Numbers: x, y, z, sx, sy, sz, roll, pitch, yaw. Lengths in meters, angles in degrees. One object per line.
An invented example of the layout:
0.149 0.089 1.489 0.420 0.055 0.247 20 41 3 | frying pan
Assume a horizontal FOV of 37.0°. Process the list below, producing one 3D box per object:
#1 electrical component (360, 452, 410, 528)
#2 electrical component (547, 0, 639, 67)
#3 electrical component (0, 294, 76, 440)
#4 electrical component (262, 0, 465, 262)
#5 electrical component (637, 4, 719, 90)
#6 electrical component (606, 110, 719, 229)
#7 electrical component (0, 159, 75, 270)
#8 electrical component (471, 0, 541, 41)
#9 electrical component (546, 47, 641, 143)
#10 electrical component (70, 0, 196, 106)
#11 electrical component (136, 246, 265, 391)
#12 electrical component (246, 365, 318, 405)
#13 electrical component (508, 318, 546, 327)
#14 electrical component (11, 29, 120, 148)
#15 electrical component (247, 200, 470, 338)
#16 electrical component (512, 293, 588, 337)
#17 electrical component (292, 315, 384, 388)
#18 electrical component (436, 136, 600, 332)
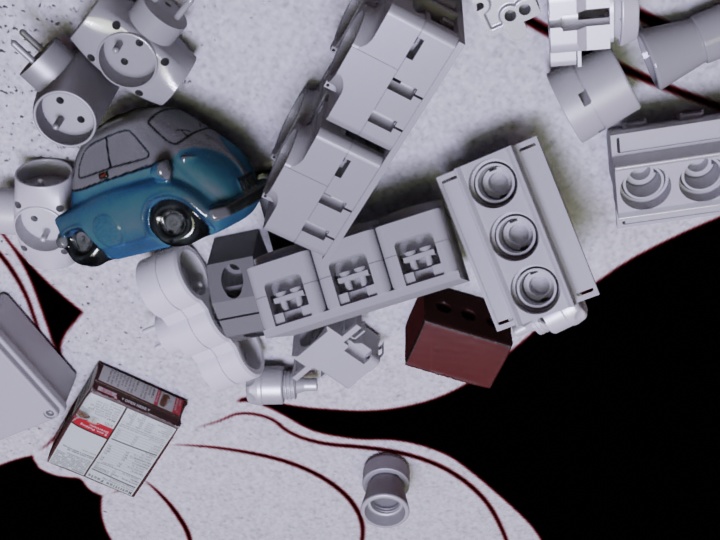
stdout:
0.024 0.203 0.994 0.045 0.055 0.045 2 125 2 | electrical component
0.154 -0.176 0.714 0.057 0.058 0.078 -3 126 9 | electrical component
-0.324 0.090 0.932 0.109 0.056 0.108 -22 121 18 | electrical component
-0.003 -0.114 0.738 0.060 0.105 0.186 25 123 -14 | electrical component
0.228 -0.156 0.735 0.065 0.044 0.044 -21 122 12 | electrical component
0.242 -0.079 0.775 0.121 0.063 0.078 -8 125 9 | electrical component
-0.261 -0.045 0.839 0.079 0.044 0.077 5 126 0 | electrical component
0.091 -0.190 0.708 0.048 0.055 0.066 -21 122 17 | electrical component
0.164 -0.124 0.753 0.047 0.055 0.055 -27 120 16 | electrical component
-0.147 -0.166 0.745 0.077 0.044 0.079 36 120 -21 | electrical component
-0.145 0.047 0.893 0.074 0.052 0.138 -22 122 18 | electrical component
-0.068 0.100 0.939 0.061 0.035 0.035 -1 126 1 | electrical component
0.135 0.009 0.850 0.055 0.066 0.048 -37 155 17 | electrical component
-0.210 -0.135 0.752 0.044 0.077 0.079 -34 117 24 | electrical component
0.000 0.000 0.817 0.150 0.089 0.061 -17 85 9 | electrical component
0.153 0.037 0.881 0.061 0.035 0.035 -29 119 24 | electrical component
-0.018 0.063 0.905 0.064 0.042 0.081 36 121 -24 | electrical component
0.117 -0.027 0.791 0.079 0.063 0.121 -22 90 17 | electrical component
